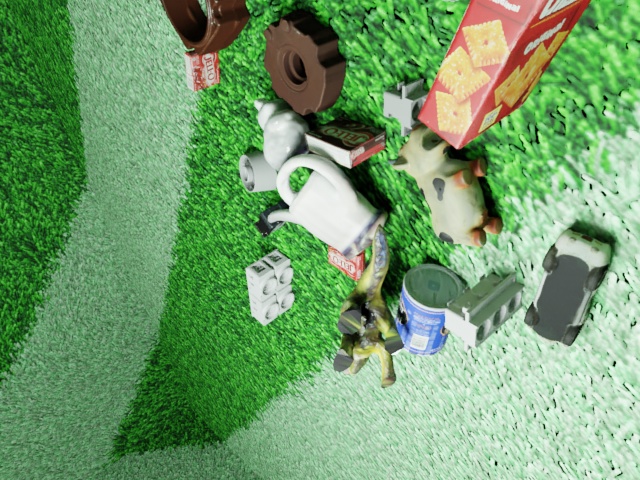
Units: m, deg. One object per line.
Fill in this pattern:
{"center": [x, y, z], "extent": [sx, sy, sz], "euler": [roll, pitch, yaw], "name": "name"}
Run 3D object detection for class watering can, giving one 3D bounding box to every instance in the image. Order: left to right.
{"center": [0.003, -0.051, 1.011], "extent": [0.224, 0.105, 0.342], "euler": [39, 157, 0], "name": "watering can"}

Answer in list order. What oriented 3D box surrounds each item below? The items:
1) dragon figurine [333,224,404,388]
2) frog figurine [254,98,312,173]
{"center": [0.088, 0.112, 0.974], "extent": [0.247, 0.122, 0.402], "euler": [-88, 5, -65], "name": "dragon figurine"}
{"center": [-0.081, -0.215, 1.009], "extent": [0.160, 0.124, 0.136], "euler": [43, 166, 3], "name": "frog figurine"}
